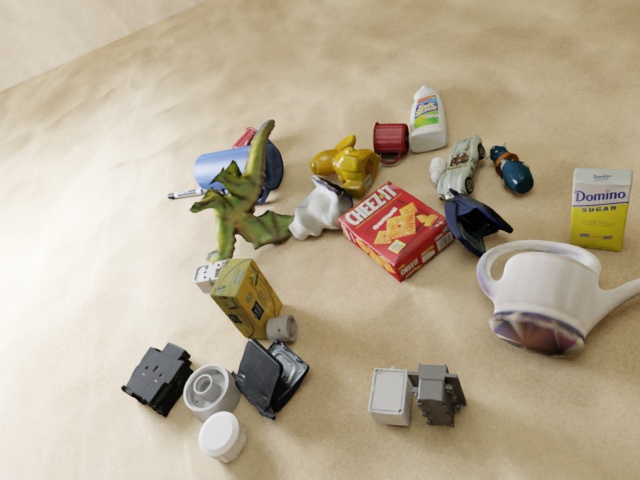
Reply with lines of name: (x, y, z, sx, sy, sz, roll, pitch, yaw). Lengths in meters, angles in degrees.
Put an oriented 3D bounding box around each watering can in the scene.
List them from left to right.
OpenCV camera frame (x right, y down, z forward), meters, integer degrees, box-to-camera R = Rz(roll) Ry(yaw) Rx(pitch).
watering can: (0.440, 0.100, 0.897, 0.348, 0.102, 0.229, 10, 55, 31)

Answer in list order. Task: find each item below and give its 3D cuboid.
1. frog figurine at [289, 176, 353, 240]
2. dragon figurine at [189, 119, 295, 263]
frog figurine: (0.004, -0.064, 1.266, 0.139, 0.122, 0.158, 33, 104, 30)
dragon figurine: (-0.168, -0.091, 1.305, 0.242, 0.121, 0.412, 39, 82, -2)
